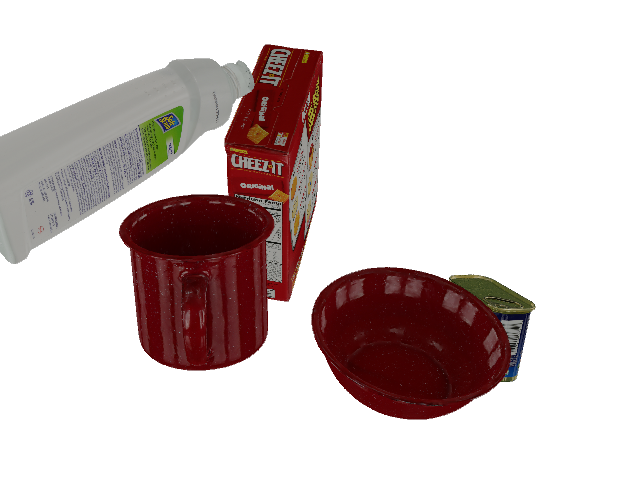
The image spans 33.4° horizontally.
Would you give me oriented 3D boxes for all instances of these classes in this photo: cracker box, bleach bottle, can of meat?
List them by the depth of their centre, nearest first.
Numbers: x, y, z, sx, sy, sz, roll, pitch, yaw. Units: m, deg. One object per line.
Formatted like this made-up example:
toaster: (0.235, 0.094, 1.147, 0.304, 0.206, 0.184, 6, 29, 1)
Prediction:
bleach bottle: (-0.165, -0.081, 0.888, 0.250, 0.068, 0.103, -30, -29, -23)
cracker box: (-0.048, -0.069, 1.110, 0.072, 0.164, 0.214, 9, -43, 7)
can of meat: (0.173, 0.092, 1.126, 0.057, 0.084, 0.102, 0, 18, -28)

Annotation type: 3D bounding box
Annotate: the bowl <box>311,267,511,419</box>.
bowl: (0.068, 0.092, 0.860, 0.162, 0.055, 0.162, 7, 36, -5)

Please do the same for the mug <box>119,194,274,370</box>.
mug: (-0.073, 0.032, 0.648, 0.093, 0.081, 0.117, -3, 26, -5)
